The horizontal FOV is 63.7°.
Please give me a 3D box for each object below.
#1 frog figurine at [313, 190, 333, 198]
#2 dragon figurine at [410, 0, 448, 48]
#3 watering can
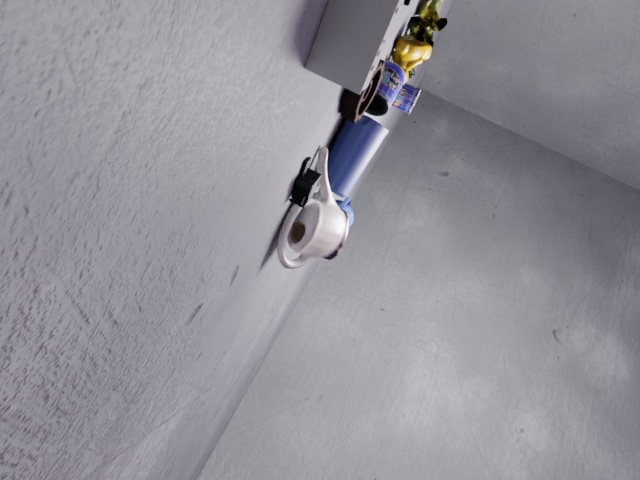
[{"bbox_3d":[0.005,-0.081,1.601,0.160,0.124,0.135,-52,153,-2],"label":"frog figurine"},{"bbox_3d":[0.374,-0.775,1.931,0.405,0.122,0.246,-55,-175,17],"label":"dragon figurine"},{"bbox_3d":[0.001,-0.072,1.436,0.223,0.105,0.346,17,99,-49],"label":"watering can"}]
